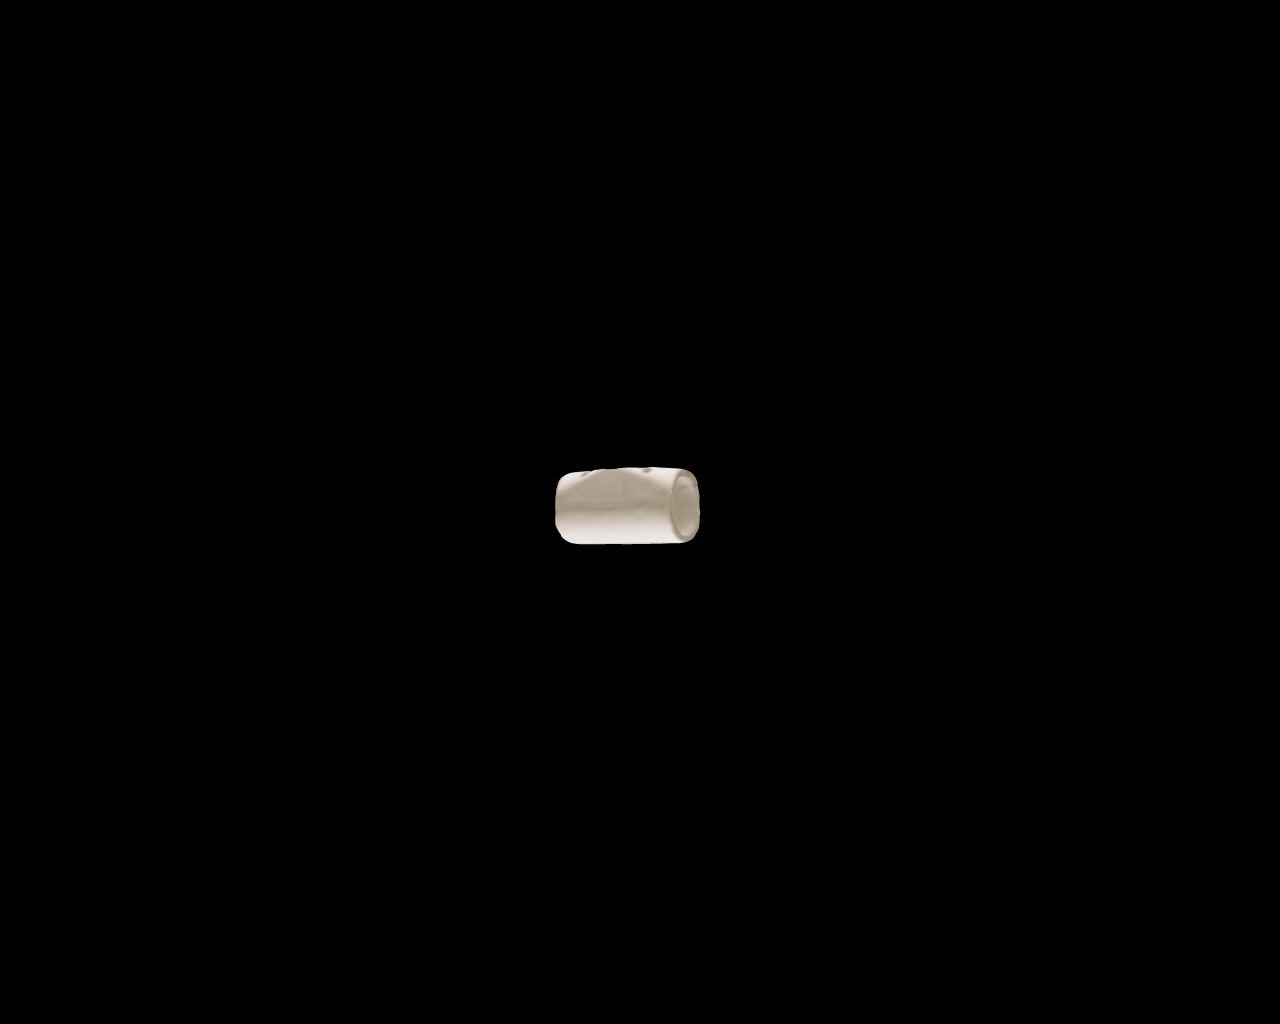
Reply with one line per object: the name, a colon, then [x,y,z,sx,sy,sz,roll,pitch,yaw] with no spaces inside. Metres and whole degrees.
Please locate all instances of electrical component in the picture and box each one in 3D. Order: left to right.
electrical component: [0.001,-0.003,0.650,0.077,0.044,0.079,-2,-3,27]
